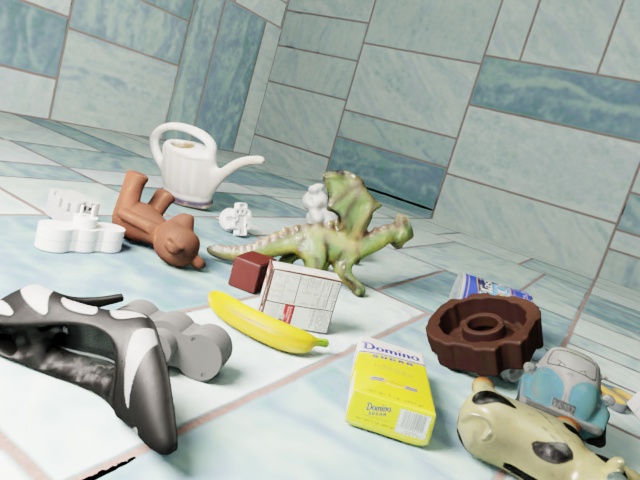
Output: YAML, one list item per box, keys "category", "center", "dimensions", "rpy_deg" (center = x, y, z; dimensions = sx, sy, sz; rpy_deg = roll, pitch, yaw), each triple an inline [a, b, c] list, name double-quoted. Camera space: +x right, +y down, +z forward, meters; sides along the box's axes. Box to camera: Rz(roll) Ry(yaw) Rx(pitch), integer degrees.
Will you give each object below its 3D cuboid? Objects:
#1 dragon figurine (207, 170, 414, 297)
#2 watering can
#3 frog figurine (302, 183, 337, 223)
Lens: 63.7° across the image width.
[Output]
- category: "dragon figurine"
  center: [0.008, -0.026, 1.016]
  dimensions: [0.409, 0.240, 0.124]
  rpy_deg: [14, 14, -22]
- category: "watering can"
  center: [-0.309, -0.179, 1.353]
  dimensions: [0.349, 0.220, 0.106]
  rpy_deg: [21, 30, 18]
- category: "frog figurine"
  center: [0.004, -0.070, 1.397]
  dimensions: [0.123, 0.158, 0.138]
  rpy_deg: [21, 11, 21]
